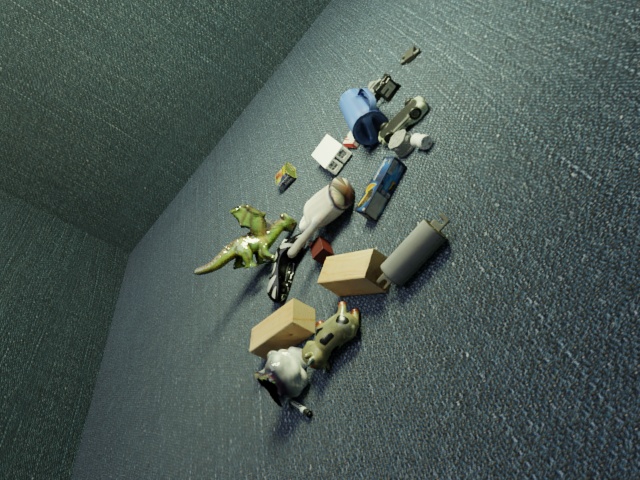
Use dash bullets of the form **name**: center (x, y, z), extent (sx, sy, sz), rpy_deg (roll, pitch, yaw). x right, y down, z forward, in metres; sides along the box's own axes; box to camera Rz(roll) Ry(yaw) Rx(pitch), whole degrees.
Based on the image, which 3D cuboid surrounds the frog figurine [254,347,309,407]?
- **frog figurine**: center (-0.085, 0.355, 1.426), extent (0.162, 0.138, 0.120), rpy_deg (-39, -27, -38)

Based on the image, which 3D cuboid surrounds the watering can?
- **watering can**: center (0.005, -0.087, 1.723), extent (0.221, 0.103, 0.356), rpy_deg (-37, 19, 34)

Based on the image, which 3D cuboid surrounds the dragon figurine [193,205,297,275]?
- **dragon figurine**: center (-0.280, -0.011, 1.929), extent (0.122, 0.411, 0.242), rpy_deg (-171, 72, -77)
